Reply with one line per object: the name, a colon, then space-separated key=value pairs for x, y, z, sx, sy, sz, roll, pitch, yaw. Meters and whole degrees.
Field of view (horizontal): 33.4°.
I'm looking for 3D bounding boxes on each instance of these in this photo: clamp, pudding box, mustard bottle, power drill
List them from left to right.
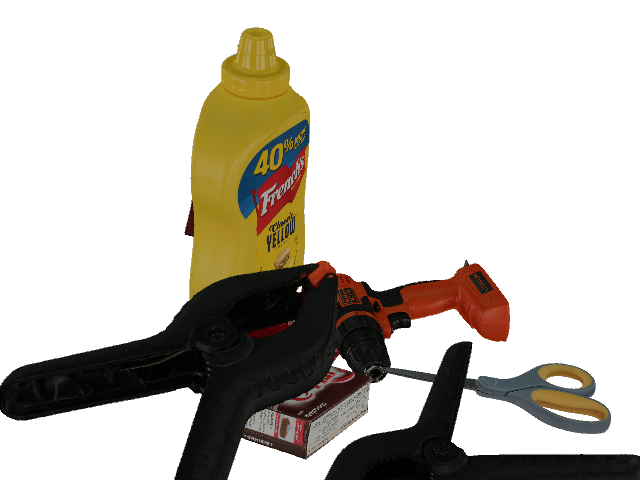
clamp: x=-0.044 y=0.064 z=0.483 sx=0.171 sy=0.039 sz=0.120 roll=-28 pitch=51 yaw=-32
mustard bottle: x=-0.043 y=-0.041 z=0.673 sx=0.058 sy=0.192 sz=0.096 roll=22 pitch=37 yaw=26
pudding box: x=-0.022 y=0.134 z=0.885 sx=0.090 sy=0.039 sz=0.113 roll=12 pitch=19 yaw=26
power drill: x=0.101 y=0.083 z=1.135 sx=0.187 sy=0.057 sz=0.184 roll=-6 pitch=28 yaw=-10
clamp: x=0.071 y=0.136 z=0.665 sx=0.209 sy=0.036 sz=0.165 roll=-18 pitch=34 yaw=-25

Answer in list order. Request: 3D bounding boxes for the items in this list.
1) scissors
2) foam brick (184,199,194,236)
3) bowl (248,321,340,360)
scissors: x=0.161 y=0.123 z=0.956 sx=0.202 sy=0.016 sz=0.096 roll=17 pitch=29 yaw=16
foam brick: x=-0.090 y=-0.029 z=1.051 sx=0.078 sy=0.051 sz=0.053 roll=14 pitch=26 yaw=-7
bowl: x=-0.048 y=0.143 z=1.363 sx=0.162 sy=0.055 sz=0.162 roll=5 pitch=22 yaw=-2
